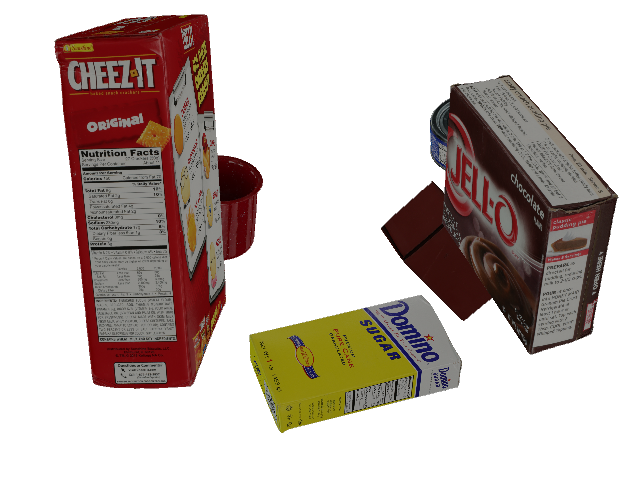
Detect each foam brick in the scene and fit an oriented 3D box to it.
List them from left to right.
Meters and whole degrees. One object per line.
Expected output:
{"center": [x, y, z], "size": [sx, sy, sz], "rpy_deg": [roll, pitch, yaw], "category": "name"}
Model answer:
{"center": [0.091, 0.008, 0.764], "size": [0.078, 0.051, 0.053], "rpy_deg": [44, 9, -31], "category": "foam brick"}

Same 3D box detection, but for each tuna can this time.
{"center": [0.139, -0.094, 0.939], "size": [0.086, 0.034, 0.086], "rpy_deg": [-5, 41, 4], "category": "tuna can"}

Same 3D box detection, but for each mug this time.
{"center": [-0.118, -0.028, 1.133], "size": [0.093, 0.081, 0.117], "rpy_deg": [33, 44, 32], "category": "mug"}

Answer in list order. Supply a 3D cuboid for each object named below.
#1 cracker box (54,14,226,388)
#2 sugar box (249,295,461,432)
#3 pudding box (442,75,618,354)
{"center": [-0.110, -0.033, 0.693], "size": [0.072, 0.214, 0.164], "rpy_deg": [-2, 15, 4], "category": "cracker box"}
{"center": [0.031, 0.110, 0.982], "size": [0.176, 0.048, 0.093], "rpy_deg": [-15, 45, -12], "category": "sugar box"}
{"center": [0.098, -0.015, 0.528], "size": [0.039, 0.090, 0.113], "rpy_deg": [-15, 41, -14], "category": "pudding box"}
